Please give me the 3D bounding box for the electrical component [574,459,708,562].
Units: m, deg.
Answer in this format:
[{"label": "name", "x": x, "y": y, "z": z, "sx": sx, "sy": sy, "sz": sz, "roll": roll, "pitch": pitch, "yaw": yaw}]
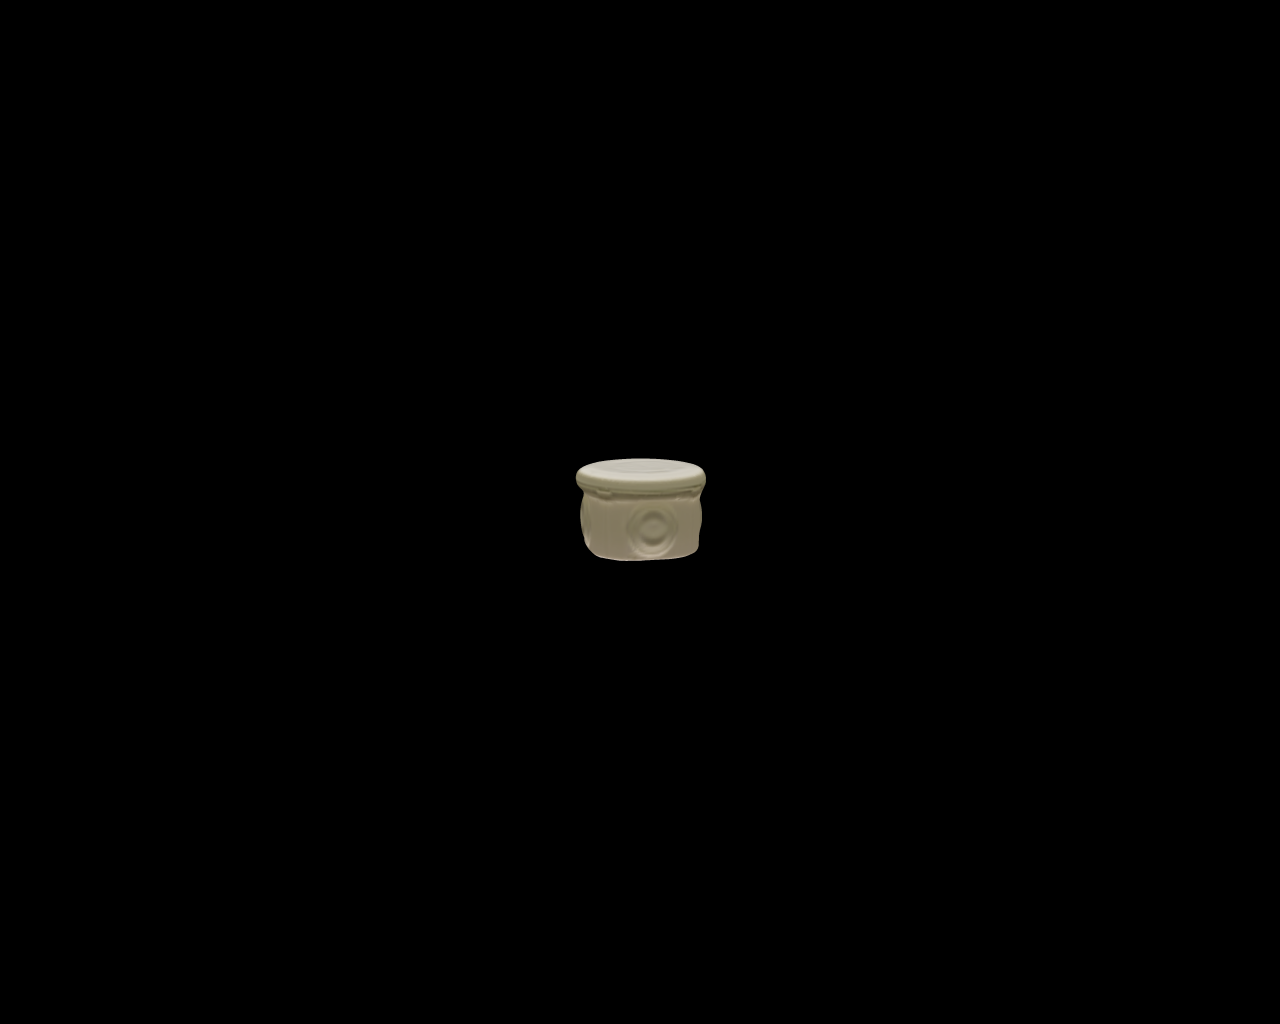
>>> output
[{"label": "electrical component", "x": 0.001, "y": -0.003, "z": 0.650, "sx": 0.080, "sy": 0.051, "sz": 0.080, "roll": 0, "pitch": 12, "yaw": 0}]
